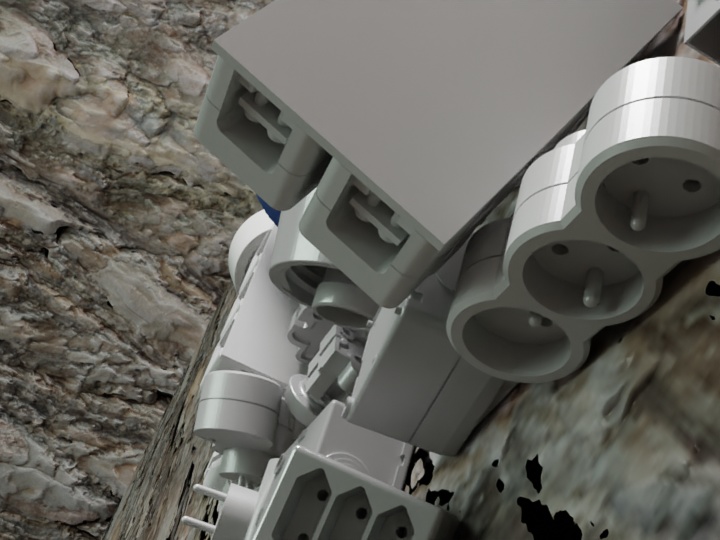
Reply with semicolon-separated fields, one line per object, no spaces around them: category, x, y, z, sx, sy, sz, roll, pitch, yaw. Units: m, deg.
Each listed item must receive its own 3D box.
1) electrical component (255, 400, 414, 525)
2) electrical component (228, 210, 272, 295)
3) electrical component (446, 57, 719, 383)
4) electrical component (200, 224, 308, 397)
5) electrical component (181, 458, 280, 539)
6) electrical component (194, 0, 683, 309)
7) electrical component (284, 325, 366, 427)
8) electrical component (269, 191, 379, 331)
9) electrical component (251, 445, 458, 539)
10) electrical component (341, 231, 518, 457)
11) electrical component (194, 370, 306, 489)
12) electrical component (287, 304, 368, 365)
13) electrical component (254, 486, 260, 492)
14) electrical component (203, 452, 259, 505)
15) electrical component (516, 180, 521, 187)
electrical component;-0.019;0.124;0.546;0.099;0.048;0.099;-52;15;52
electrical component;-0.065;0.001;0.978;0.108;0.108;0.060;-62;15;14
electrical component;0.081;-0.024;0.373;0.138;0.052;0.073;-53;14;50
electrical component;-0.056;0.045;0.841;0.061;0.089;0.150;-55;13;45
electrical component;-0.060;0.145;0.610;0.044;0.079;0.077;119;170;-67
electrical component;0.035;-0.080;0.438;0.186;0.105;0.060;-43;-8;-35
electrical component;-0.016;0.072;0.689;0.055;0.048;0.066;-53;12;17
electrical component;0.000;0.000;0.612;0.108;0.108;0.060;139;149;-68
electrical component;0.002;0.110;0.439;0.047;0.066;0.076;-66;-20;-10
electrical component;0.035;0.035;0.469;0.096;0.061;0.061;114;175;-45
electrical component;-0.074;0.123;0.725;0.138;0.052;0.073;68;-151;-65
electrical component;-0.017;0.027;0.776;0.078;0.058;0.057;-55;16;44
electrical component;-0.058;0.162;0.667;0.066;0.048;0.055;-56;3;-21
electrical component;-0.085;0.147;0.832;0.078;0.058;0.057;-119;53;-79
electrical component;0.073;-0.097;0.598;0.096;0.061;0.062;-65;9;-7
